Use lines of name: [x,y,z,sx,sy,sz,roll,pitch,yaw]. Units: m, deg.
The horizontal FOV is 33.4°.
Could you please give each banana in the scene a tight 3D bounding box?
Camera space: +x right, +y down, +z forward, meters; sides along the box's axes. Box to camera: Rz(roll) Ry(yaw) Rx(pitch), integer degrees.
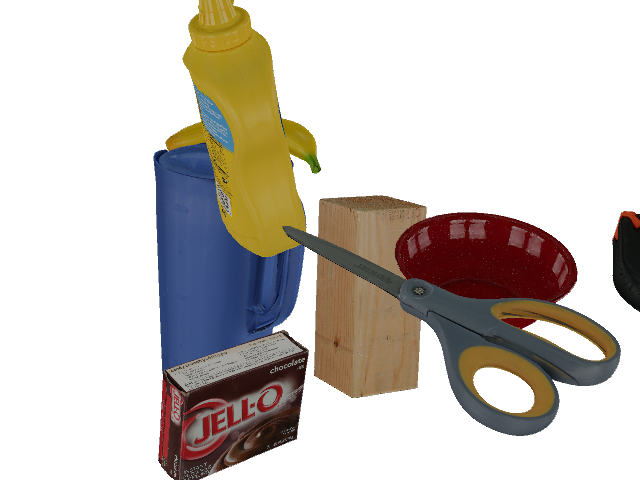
banana: [-0.086,-0.124,1.287,0.198,0.037,0.069,8,40,15]

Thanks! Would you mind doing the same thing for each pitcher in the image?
pitcher: [-0.092,0.032,1.045,0.145,0.243,0.149,3,20,-4]

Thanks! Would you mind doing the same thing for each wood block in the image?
wood block: [0.053,0.059,1.190,0.090,0.206,0.091,-5,13,-30]

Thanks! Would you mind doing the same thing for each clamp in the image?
clamp: [0.260,0.043,0.711,0.120,0.039,0.171,-2,45,-19]

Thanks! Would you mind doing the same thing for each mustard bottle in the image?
mustard bottle: [-0.056,-0.087,0.745,0.058,0.191,0.096,-20,40,-12]

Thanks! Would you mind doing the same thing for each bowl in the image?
bowl: [0.145,0.037,0.959,0.162,0.055,0.162,2,32,-2]

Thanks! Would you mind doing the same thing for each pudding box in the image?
pudding box: [-0.066,0.126,0.812,0.113,0.090,0.039,-18,40,-36]

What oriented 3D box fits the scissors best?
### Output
scissors: [0.051,0.044,0.556,0.202,0.016,0.096,15,42,20]
